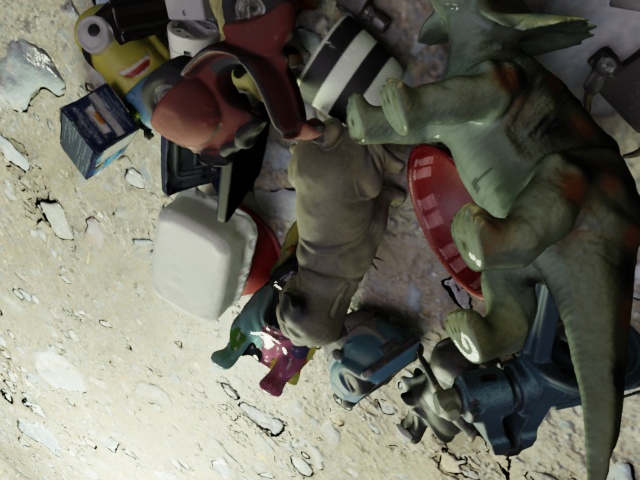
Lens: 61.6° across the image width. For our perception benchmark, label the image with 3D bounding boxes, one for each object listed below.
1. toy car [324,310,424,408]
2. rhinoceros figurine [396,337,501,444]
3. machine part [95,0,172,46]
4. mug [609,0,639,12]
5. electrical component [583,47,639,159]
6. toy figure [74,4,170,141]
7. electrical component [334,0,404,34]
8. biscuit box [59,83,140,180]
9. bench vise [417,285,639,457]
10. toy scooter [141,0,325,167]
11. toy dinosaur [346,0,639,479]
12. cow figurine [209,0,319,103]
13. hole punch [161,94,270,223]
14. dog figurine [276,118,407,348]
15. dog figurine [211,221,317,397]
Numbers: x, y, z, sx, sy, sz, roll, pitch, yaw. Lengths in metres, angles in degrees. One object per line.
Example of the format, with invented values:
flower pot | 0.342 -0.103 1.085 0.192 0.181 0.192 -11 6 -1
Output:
toy car | 0.054 0.144 0.697 0.103 0.109 0.161 57 154 18
rhinoceros figurine | 0.156 0.201 0.687 0.112 0.073 0.190 24 130 12
machine part | -0.205 -0.277 0.561 0.039 0.084 0.138 -2 109 62
mug | 0.242 -0.196 0.337 0.081 0.109 0.107 20 117 23
electrical component | 0.257 -0.113 0.421 0.102 0.045 0.078 49 133 -9
toy figure | -0.207 -0.184 0.619 0.089 0.082 0.180 -16 118 51
electrical component | 0.035 -0.234 0.481 0.094 0.021 0.063 39 133 -1
biscuit box | -0.277 -0.126 0.660 0.062 0.059 0.203 56 157 -15
bench vise | 0.216 0.099 0.519 0.224 0.129 0.240 -3 125 3
toy scooter | -0.070 -0.123 0.473 0.184 0.075 0.135 -33 98 34
toy dinosaur | 0.149 -0.050 0.378 0.131 0.192 0.405 114 135 -74
cow figurine | -0.071 -0.223 0.509 0.127 0.085 0.194 -4 117 34
hole punch | -0.115 -0.099 0.600 0.092 0.116 0.142 21 133 9
dog figurine | 0.003 0.000 0.524 0.121 0.190 0.172 7 155 33
dog figurine | -0.034 0.082 0.701 0.109 0.191 0.219 31 98 12
